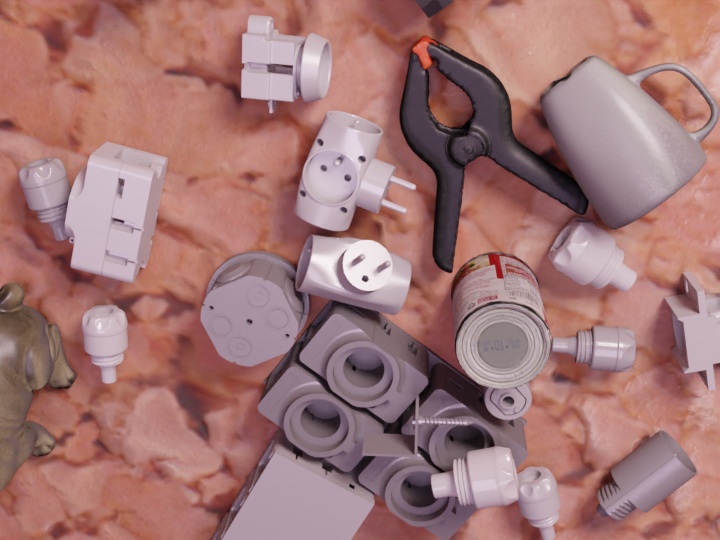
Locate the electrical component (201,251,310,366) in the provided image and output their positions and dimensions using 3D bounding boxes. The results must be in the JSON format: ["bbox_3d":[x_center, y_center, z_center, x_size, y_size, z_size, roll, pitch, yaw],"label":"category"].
[{"bbox_3d":[-0.080,0.030,0.819,0.080,0.051,0.080,1,110,4],"label":"electrical component"}]

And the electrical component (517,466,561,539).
[{"bbox_3d":[0.146,0.191,0.870,0.035,0.035,0.061,-14,111,9],"label":"electrical component"}]

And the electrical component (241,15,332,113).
[{"bbox_3d":[-0.051,-0.143,0.756,0.055,0.048,0.066,7,111,10],"label":"electrical component"}]

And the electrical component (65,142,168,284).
[{"bbox_3d":[-0.183,-0.044,0.800,0.056,0.050,0.089,15,111,-1],"label":"electrical component"}]

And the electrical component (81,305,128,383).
[{"bbox_3d":[-0.200,0.060,0.848,0.035,0.035,0.061,3,113,3],"label":"electrical component"}]

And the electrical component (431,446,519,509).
[{"bbox_3d":[0.084,0.154,0.790,0.062,0.043,0.043,-11,109,9],"label":"electrical component"}]

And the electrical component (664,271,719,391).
[{"bbox_3d":[0.266,0.043,0.802,0.064,0.042,0.081,-10,110,6],"label":"electrical component"}]

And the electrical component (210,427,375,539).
[{"bbox_3d":[-0.061,0.209,0.878,0.089,0.061,0.150,29,110,-6],"label":"electrical component"}]

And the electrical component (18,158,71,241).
[{"bbox_3d":[-0.233,-0.052,0.809,0.035,0.035,0.061,-9,112,8],"label":"electrical component"}]

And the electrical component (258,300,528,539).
[{"bbox_3d":[0.026,0.115,0.837,0.186,0.060,0.105,36,109,-9],"label":"electrical component"}]

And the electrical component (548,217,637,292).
[{"bbox_3d":[0.174,-0.007,0.790,0.062,0.043,0.043,32,109,-9],"label":"electrical component"}]

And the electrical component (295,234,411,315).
[{"bbox_3d":[0.000,0.000,0.782,0.077,0.079,0.044,15,75,-14],"label":"electrical component"}]

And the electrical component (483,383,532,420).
[{"bbox_3d":[0.111,0.085,0.817,0.044,0.065,0.044,1,110,4],"label":"electrical component"}]

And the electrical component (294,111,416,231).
[{"bbox_3d":[0.000,-0.065,0.778,0.079,0.044,0.077,22,111,5],"label":"electrical component"}]

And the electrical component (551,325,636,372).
[{"bbox_3d":[0.177,0.059,0.819,0.061,0.035,0.035,4,111,5],"label":"electrical component"}]

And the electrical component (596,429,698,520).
[{"bbox_3d":[0.221,0.168,0.851,0.043,0.043,0.081,43,108,-11],"label":"electrical component"}]
